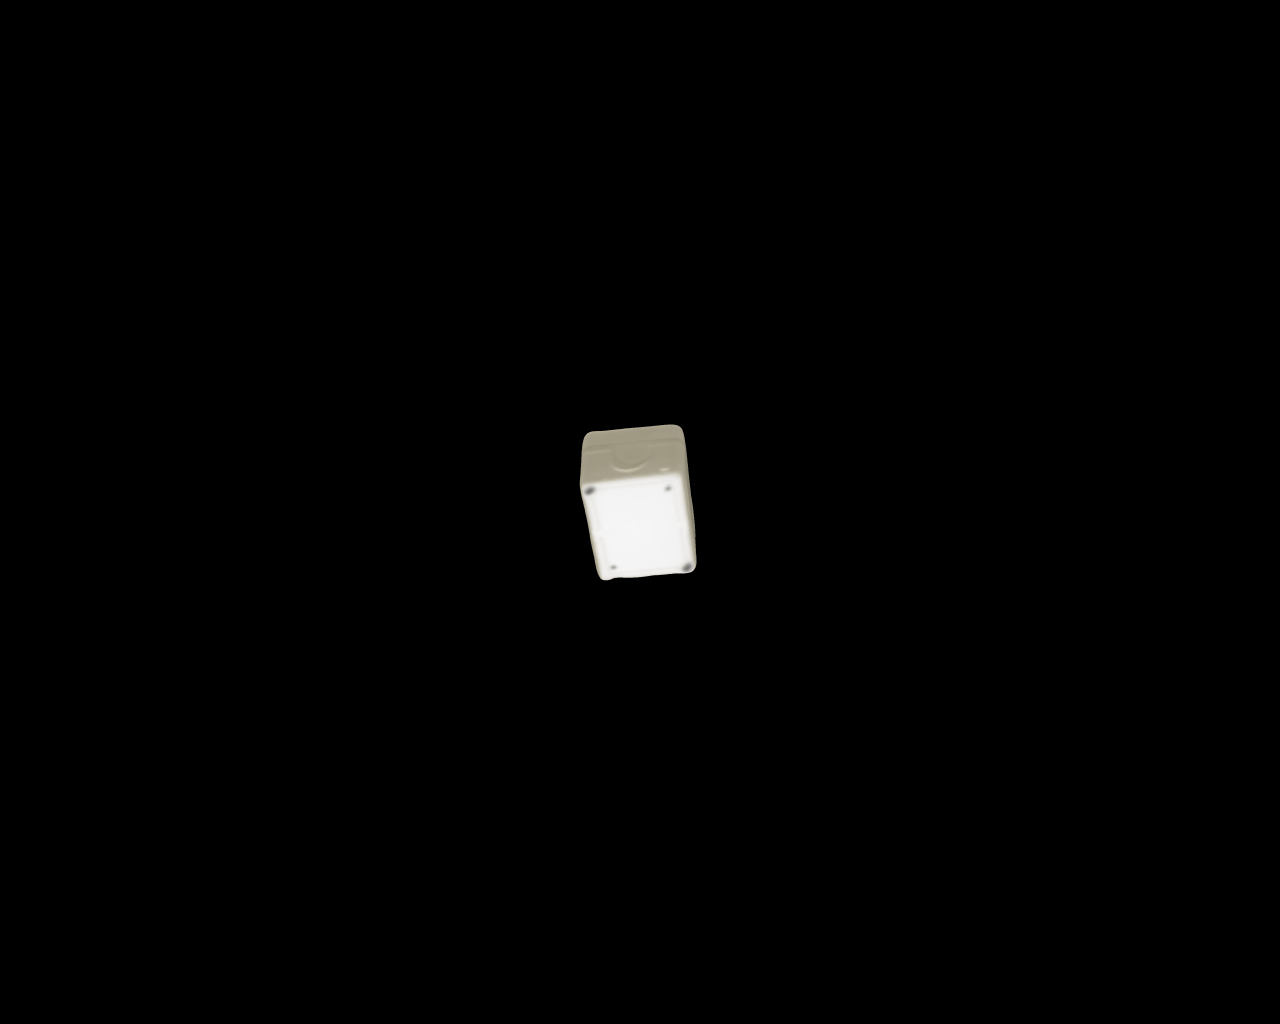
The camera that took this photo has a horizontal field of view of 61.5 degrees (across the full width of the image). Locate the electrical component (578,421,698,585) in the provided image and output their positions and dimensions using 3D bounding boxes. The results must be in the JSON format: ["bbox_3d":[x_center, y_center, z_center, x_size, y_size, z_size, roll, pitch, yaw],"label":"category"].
[{"bbox_3d":[0.001,-0.003,0.650,0.062,0.096,0.061,-5,39,5],"label":"electrical component"}]
